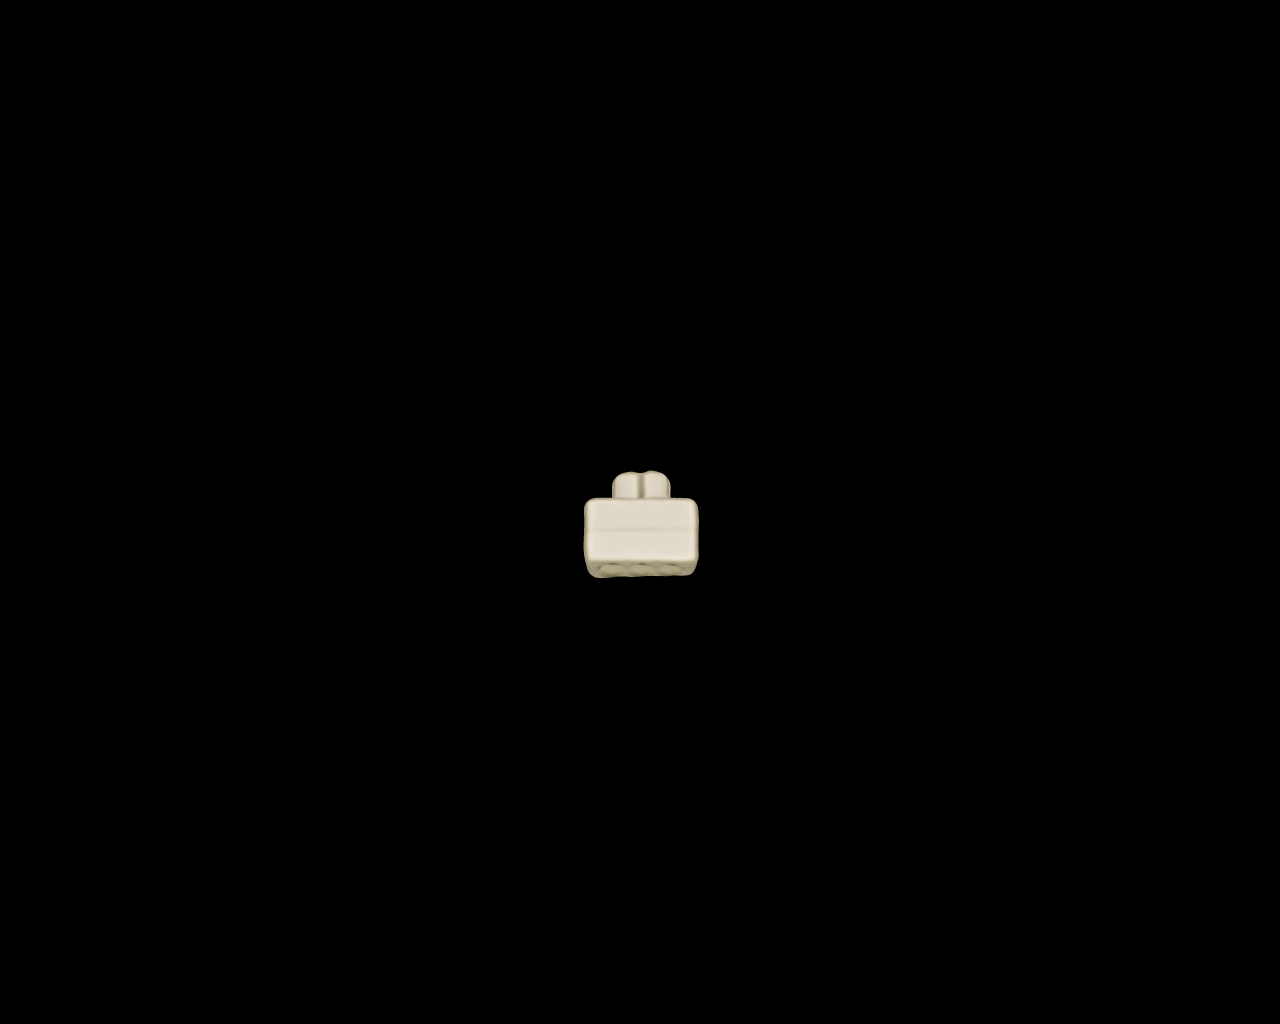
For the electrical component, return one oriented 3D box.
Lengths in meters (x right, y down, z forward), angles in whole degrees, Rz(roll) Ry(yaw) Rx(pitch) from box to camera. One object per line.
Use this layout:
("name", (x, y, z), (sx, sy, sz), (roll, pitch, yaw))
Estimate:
("electrical component", (0.001, -0.003, 0.650), (0.066, 0.077, 0.047), (0, -13, 0))
